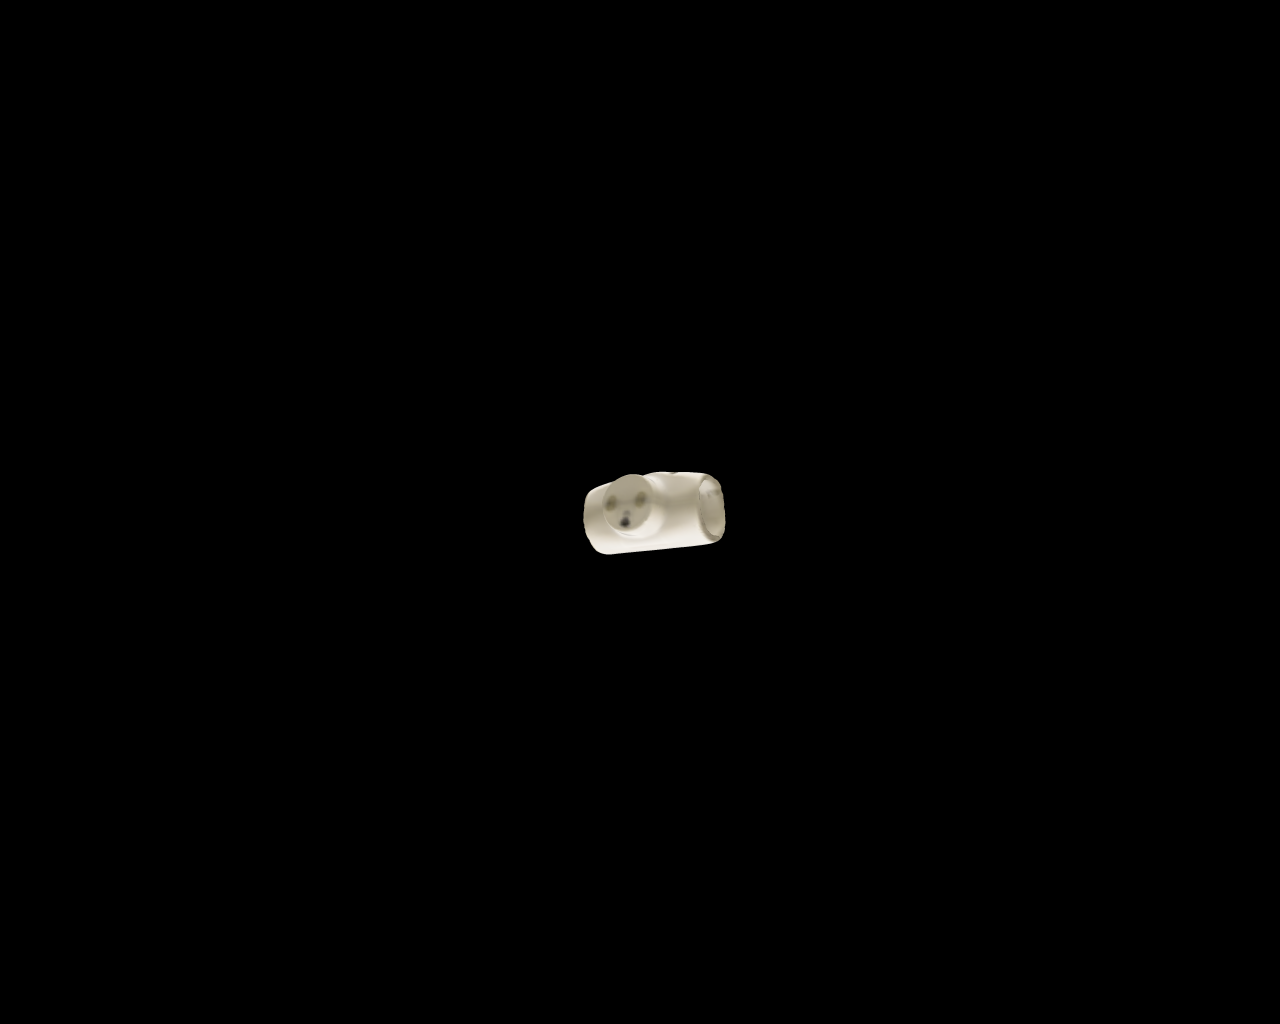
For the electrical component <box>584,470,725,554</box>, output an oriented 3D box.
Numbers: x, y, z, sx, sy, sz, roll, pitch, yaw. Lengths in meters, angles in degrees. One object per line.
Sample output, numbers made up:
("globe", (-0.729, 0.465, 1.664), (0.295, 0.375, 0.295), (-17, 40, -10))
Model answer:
("electrical component", (0.001, -0.003, 0.650), (0.077, 0.043, 0.079), (-7, -15, 26))
